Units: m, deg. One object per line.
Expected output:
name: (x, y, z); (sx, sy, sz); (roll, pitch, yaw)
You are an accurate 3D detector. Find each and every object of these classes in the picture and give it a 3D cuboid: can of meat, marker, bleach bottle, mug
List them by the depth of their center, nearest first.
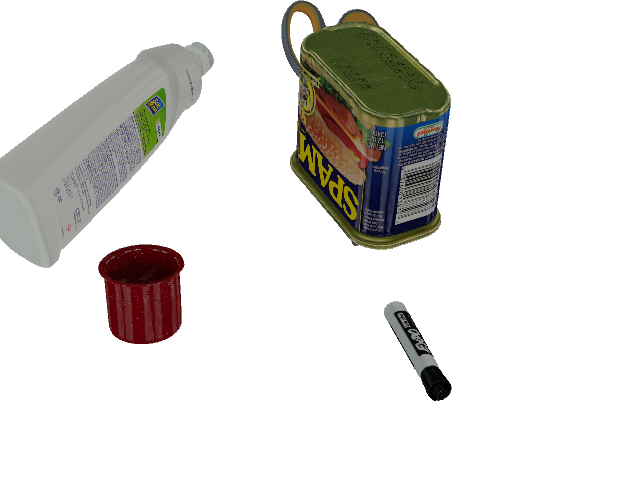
can of meat: (0.026, -0.060, 0.584); (0.057, 0.084, 0.102); (-17, 45, -23)
marker: (0.076, 0.086, 0.838); (0.020, 0.020, 0.121); (0, 28, -15)
bleach bottle: (-0.183, -0.093, 0.949); (0.068, 0.102, 0.250); (29, 55, 21)
mug: (-0.205, 0.057, 1.190); (0.117, 0.081, 0.093); (25, 36, 38)

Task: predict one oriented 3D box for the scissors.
scissors: (0.030, -0.104, 0.871); (0.096, 0.202, 0.016); (-22, -1, -23)
